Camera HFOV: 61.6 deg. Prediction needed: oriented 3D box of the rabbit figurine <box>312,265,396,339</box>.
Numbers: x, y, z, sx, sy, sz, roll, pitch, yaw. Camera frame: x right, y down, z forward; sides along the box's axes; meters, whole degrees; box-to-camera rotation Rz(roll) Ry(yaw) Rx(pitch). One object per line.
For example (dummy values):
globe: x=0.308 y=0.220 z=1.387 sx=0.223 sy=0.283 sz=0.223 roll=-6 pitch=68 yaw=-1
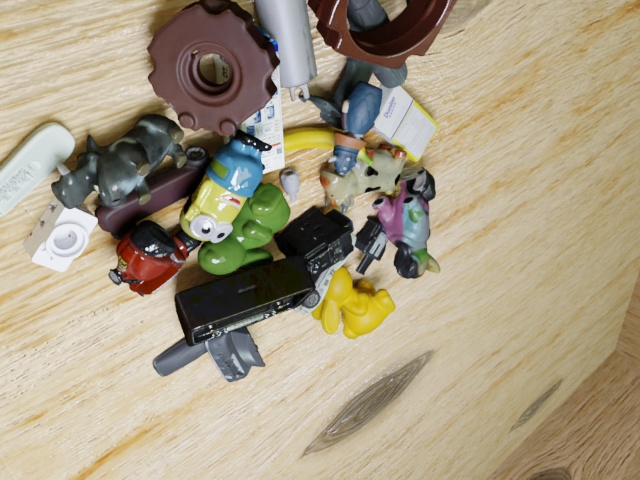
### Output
rabbit figurine: x=0.055 y=0.129 z=1.186 sx=0.162 sy=0.122 sz=0.173 roll=-40 pitch=122 yaw=-4

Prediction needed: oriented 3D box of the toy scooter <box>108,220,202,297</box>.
toy scooter: x=-0.264 y=0.036 z=0.820 sx=0.135 sy=0.075 sz=0.184 roll=-42 pitch=173 yaw=8

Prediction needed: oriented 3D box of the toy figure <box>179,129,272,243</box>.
toy figure: x=-0.142 y=-0.078 z=0.804 sx=0.082 sy=0.089 sz=0.180 roll=26 pitch=100 yaw=-20

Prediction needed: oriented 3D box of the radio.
radio: x=-0.133 y=0.106 z=0.934 sx=0.230 sy=0.073 sz=0.131 roll=-16 pitch=162 yaw=-23

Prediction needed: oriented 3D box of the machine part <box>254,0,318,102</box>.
machine part: x=-0.054 y=-0.324 z=0.814 sx=0.079 sy=0.079 sz=0.242 roll=-33 pitch=133 yaw=-24

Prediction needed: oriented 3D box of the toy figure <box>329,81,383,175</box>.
toy figure: x=0.059 y=-0.186 z=0.904 sx=0.058 sy=0.064 sz=0.154 roll=-48 pitch=160 yaw=-72

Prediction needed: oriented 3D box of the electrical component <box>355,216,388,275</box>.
electrical component: x=0.109 y=0.016 z=1.191 sx=0.074 sy=0.048 sz=0.119 roll=25 pitch=97 yaw=-48

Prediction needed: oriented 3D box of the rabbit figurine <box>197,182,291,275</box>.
rabbit figurine: x=-0.139 y=-0.012 z=0.904 sx=0.170 sy=0.121 sz=0.159 roll=-51 pitch=156 yaw=-16

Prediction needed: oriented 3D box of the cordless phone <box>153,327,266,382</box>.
cordless phone: x=-0.210 y=0.226 z=1.020 sx=0.184 sy=0.089 sz=0.146 roll=-28 pitch=132 yaw=-13

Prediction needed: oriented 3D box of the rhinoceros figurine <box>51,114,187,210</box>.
rhinoceros figurine: x=-0.269 y=-0.108 z=0.727 sx=0.190 sy=0.112 sz=0.073 roll=-47 pitch=167 yaw=-29

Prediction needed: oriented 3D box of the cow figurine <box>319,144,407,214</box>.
cow figurine: x=0.078 y=-0.124 z=1.056 sx=0.195 sy=0.086 sz=0.127 roll=-9 pitch=114 yaw=-40

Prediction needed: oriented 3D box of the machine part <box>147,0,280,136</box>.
machine part: x=-0.145 y=-0.231 z=0.729 sx=0.179 sy=0.056 sz=0.179 roll=2 pitch=121 yaw=3

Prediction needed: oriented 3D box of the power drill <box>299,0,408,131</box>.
power drill: x=0.051 y=-0.307 z=0.929 sx=0.231 sy=0.086 sz=0.207 roll=34 pitch=83 yaw=-48

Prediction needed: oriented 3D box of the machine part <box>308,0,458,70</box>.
machine part: x=0.098 y=-0.367 z=0.788 sx=0.201 sy=0.087 sz=0.201 roll=1 pitch=132 yaw=-35

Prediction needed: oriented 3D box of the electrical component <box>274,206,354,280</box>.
electrical component: x=-0.002 y=-0.003 z=1.028 sx=0.134 sy=0.115 sz=0.058 roll=-37 pitch=139 yaw=-21

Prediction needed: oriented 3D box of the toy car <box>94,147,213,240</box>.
toy car: x=-0.242 y=-0.075 z=0.809 sx=0.202 sy=0.053 sz=0.089 roll=-34 pitch=149 yaw=-24

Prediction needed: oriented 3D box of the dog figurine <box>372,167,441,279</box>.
dog figurine: x=0.201 y=-0.025 z=1.159 sx=0.191 sy=0.109 sz=0.219 roll=-57 pitch=135 yaw=-41

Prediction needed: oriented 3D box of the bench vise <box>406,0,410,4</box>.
bench vise: x=0.159 y=-0.461 z=0.898 sx=0.224 sy=0.129 sz=0.240 roll=-31 pitch=128 yaw=-21

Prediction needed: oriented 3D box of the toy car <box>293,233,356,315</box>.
toy car: x=-0.001 y=0.058 z=1.097 sx=0.056 sy=0.074 sz=0.201 roll=28 pitch=94 yaw=-47
